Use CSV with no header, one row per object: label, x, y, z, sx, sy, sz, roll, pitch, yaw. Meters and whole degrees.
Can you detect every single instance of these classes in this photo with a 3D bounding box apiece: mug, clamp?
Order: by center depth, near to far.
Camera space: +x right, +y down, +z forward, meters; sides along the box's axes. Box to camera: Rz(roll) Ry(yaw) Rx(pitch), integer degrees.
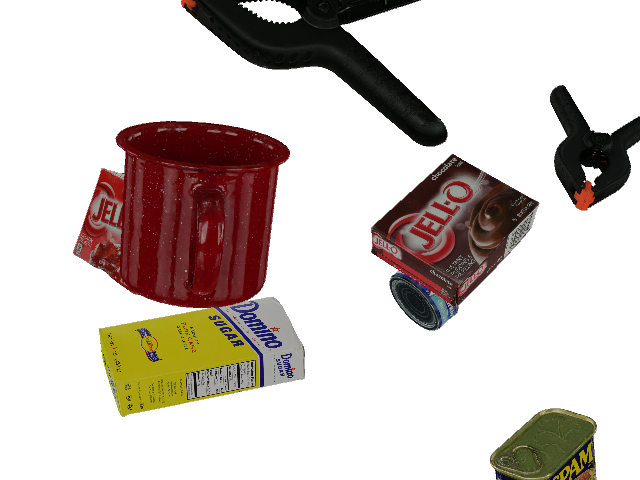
mug,-0.064,-0.010,0.573,0.093,0.081,0.117,2,20,-15
clamp,0.004,-0.147,0.760,0.210,0.164,0.036,6,-30,-7
clamp,0.286,-0.104,1.143,0.120,0.039,0.171,19,48,19

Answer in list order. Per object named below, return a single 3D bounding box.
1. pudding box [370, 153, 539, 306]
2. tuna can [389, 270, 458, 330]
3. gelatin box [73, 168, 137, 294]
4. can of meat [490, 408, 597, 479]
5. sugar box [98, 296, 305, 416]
pudding box,0.110,-0.010,0.874,0.090,0.039,0.113,34,56,25
tuna can,0.123,0.067,1.287,0.033,0.086,0.086,-39,16,-21
gelatin box,-0.146,-0.007,0.817,0.089,0.073,0.030,28,11,39
can of meat,0.194,0.206,0.908,0.058,0.084,0.101,12,30,42
sugar box,-0.111,0.105,0.999,0.176,0.048,0.093,-12,33,-15
